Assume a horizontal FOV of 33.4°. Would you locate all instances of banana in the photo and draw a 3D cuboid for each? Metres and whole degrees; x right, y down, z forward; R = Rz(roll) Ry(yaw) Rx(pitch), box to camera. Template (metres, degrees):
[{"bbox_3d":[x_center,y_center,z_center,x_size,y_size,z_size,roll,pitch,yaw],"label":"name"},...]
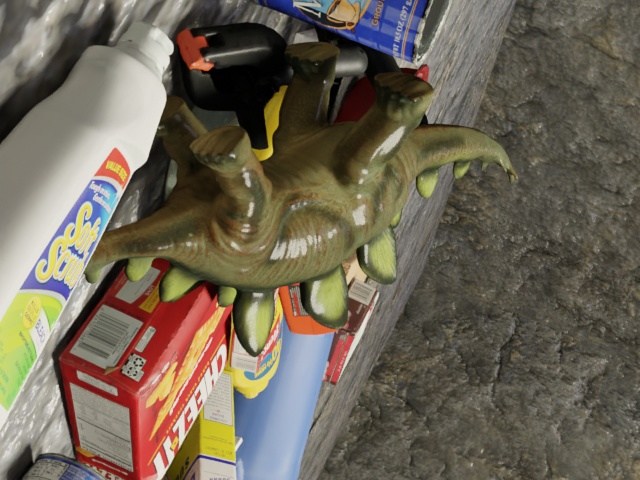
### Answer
[{"bbox_3d":[-0.055,-0.070,0.942,0.070,0.037,0.197,-51,-169,40],"label":"banana"}]

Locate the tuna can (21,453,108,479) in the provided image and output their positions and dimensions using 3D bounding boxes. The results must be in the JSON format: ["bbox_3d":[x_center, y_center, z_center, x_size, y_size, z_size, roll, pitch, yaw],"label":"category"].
[{"bbox_3d":[-0.181,0.196,0.780,0.033,0.086,0.086,-57,166,-40],"label":"tuna can"}]

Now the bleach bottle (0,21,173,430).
[{"bbox_3d":[-0.145,-0.018,0.553,0.102,0.068,0.250,92,21,-63],"label":"bleach bottle"}]

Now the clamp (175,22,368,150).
[{"bbox_3d":[-0.037,-0.123,0.779,0.120,0.039,0.171,-38,160,12],"label":"clamp"}]

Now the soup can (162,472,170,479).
[{"bbox_3d":[-0.165,0.244,0.942,0.102,0.068,0.068,-113,-138,-71],"label":"soup can"}]

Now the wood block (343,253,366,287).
[{"bbox_3d":[0.008,0.034,1.418,0.206,0.090,0.091,-36,148,-73],"label":"wood block"}]

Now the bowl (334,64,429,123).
[{"bbox_3d":[0.048,-0.104,1.029,0.162,0.055,0.162,-62,170,-20],"label":"bowl"}]

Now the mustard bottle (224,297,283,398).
[{"bbox_3d":[-0.075,0.100,1.128,0.096,0.058,0.192,-51,154,-42],"label":"mustard bottle"}]

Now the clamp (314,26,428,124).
[{"bbox_3d":[0.020,-0.178,0.926,0.036,0.165,0.210,-11,92,-35],"label":"clamp"}]

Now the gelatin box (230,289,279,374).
[{"bbox_3d":[-0.057,0.070,0.963,0.089,0.030,0.073,103,2,-60],"label":"gelatin box"}]

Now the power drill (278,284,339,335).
[{"bbox_3d":[-0.007,0.001,1.097,0.184,0.057,0.187,77,10,-50],"label":"power drill"}]

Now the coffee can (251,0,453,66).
[{"bbox_3d":[0.029,-0.206,0.818,0.102,0.140,0.103,23,89,-80],"label":"coffee can"}]

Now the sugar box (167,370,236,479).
[{"bbox_3d":[-0.118,0.215,1.020,0.093,0.048,0.176,-56,-156,34],"label":"sugar box"}]

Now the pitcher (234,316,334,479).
[{"bbox_3d":[-0.055,0.163,1.279,0.149,0.144,0.243,44,-59,57],"label":"pitcher"}]

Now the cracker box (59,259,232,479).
[{"bbox_3d":[-0.130,0.095,0.862,0.214,0.072,0.164,101,16,-55],"label":"cracker box"}]

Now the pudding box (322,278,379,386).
[{"bbox_3d":[0.032,0.115,1.346,0.113,0.039,0.090,-55,167,-56],"label":"pudding box"}]
